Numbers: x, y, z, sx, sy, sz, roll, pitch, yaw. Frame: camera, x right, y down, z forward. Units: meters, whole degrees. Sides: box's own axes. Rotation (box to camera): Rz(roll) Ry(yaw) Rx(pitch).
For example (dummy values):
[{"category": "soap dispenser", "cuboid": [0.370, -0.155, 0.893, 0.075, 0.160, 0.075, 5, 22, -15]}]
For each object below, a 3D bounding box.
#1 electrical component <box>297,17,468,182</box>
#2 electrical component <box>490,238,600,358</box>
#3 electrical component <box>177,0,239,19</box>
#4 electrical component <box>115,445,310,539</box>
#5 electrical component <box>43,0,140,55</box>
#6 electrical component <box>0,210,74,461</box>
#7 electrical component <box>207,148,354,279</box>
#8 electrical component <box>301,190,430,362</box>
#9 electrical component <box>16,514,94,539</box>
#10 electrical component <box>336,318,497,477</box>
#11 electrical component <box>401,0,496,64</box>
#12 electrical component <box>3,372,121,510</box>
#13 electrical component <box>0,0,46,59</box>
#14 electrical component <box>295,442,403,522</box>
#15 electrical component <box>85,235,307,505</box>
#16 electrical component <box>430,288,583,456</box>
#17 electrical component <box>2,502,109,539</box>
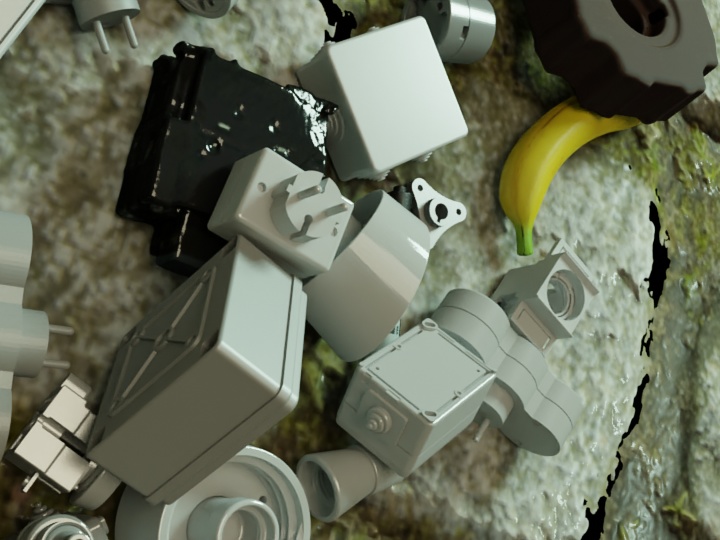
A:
[{"category": "electrical component", "cuboid": [0.014, -0.115, 0.735, 0.100, 0.048, 0.099, -26, 97, -34]}, {"category": "electrical component", "cuboid": [0.131, 0.022, 0.782, 0.042, 0.064, 0.081, 47, 60, -17]}, {"category": "electrical component", "cuboid": [-0.090, -0.194, 0.676, 0.055, 0.055, 0.047, 49, 56, -17]}, {"category": "electrical component", "cuboid": [-0.079, 0.150, 0.621, 0.108, 0.060, 0.108, 4, 83, -35]}, {"category": "electrical component", "cuboid": [-0.153, -0.167, 0.634, 0.077, 0.044, 0.079, -20, 94, -34]}, {"category": "electrical component", "cuboid": [-0.189, 0.038, 0.574, 0.074, 0.052, 0.138, 11, 77, -32]}, {"category": "electrical component", "cuboid": [-0.035, -0.034, 0.604, 0.066, 0.077, 0.047, 31, 67, -26]}, {"category": "electrical component", "cuboid": [0.000, 0.000, 0.680, 0.064, 0.099, 0.099, 44, 62, -14]}, {"category": "electrical component", "cuboid": [-0.142, 0.133, 0.509, 0.035, 0.061, 0.035, 11, 68, -28]}, {"category": "electrical component", "cuboid": [0.031, 0.086, 0.688, 0.062, 0.061, 0.096, 37, 38, 21]}, {"category": "electrical component", "cuboid": [0.064, -0.176, 0.776, 0.047, 0.055, 0.055, 1, 82, -37]}, {"category": "electrical component", "cuboid": [-0.157, 0.099, 0.591, 0.055, 0.048, 0.066, 40, 63, -14]}, {"category": "electrical component", "cuboid": [-0.220, -0.132, 0.575, 0.062, 0.061, 0.096, 39, 64, -23]}, {"category": "electrical component", "cuboid": [-0.003, 0.130, 0.691, 0.065, 0.044, 0.044, -14, 91, -39]}, {"category": "electrical component", "cuboid": [-0.086, 0.053, 0.583, 0.056, 0.109, 0.108, 41, 25, -23]}, {"category": "electrical component", "cuboid": [0.092, 0.085, 0.754, 0.138, 0.052, 0.073, 47, 61, -19]}, {"category": "electrical component", "cuboid": [-0.161, 0.171, 0.566, 0.061, 0.062, 0.096, -23, 95, -34]}]
